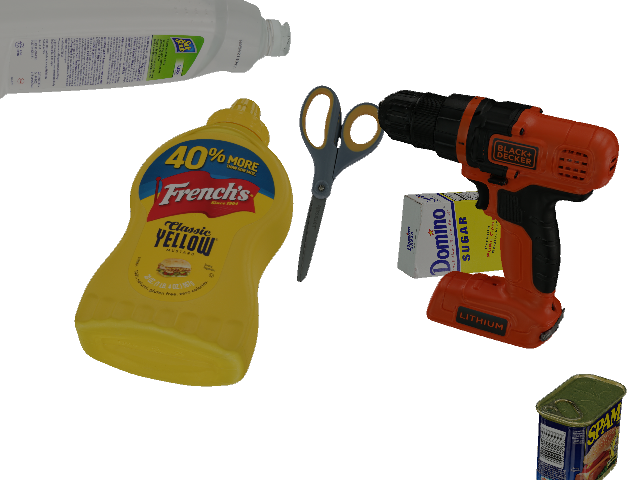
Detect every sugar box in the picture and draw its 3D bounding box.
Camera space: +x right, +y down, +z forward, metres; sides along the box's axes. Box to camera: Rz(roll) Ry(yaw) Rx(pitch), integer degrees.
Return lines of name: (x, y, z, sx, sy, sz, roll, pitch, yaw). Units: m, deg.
sugar box: (0.179, -0.010, 1.253, 0.176, 0.093, 0.048, -6, 21, -26)

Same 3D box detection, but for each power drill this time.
power drill: (0.126, -0.019, 0.821, 0.185, 0.188, 0.057, 17, 34, 26)

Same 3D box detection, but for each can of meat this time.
can of meat: (0.250, 0.188, 1.029, 0.058, 0.084, 0.101, 15, 25, 38)

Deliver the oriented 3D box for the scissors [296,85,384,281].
scissors: (0.020, -0.060, 1.077, 0.096, 0.202, 0.016, -3, -11, 0)

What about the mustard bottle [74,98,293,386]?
mustard bottle: (-0.067, -0.011, 0.627, 0.096, 0.191, 0.058, 9, -37, 9)

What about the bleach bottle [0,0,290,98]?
bleach bottle: (-0.151, -0.165, 0.886, 0.250, 0.068, 0.103, -2, -27, -16)
